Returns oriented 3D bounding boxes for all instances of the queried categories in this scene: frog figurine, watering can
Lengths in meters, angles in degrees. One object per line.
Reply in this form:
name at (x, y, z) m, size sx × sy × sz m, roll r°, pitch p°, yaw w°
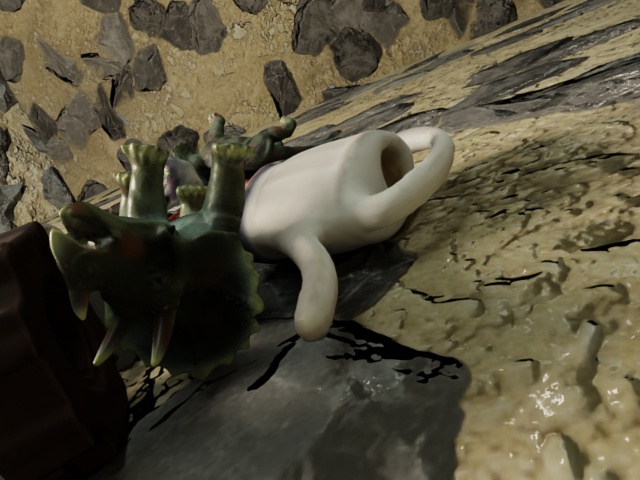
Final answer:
frog figurine at (-0.270, -0.100, 1.055) m, size 0.159 × 0.121 × 0.139 m, roll 5°, pitch 36°, yaw -53°
watering can at (0.001, -0.025, 0.488) m, size 0.223 × 0.103 × 0.354 m, roll -13°, pitch 23°, yaw 37°
